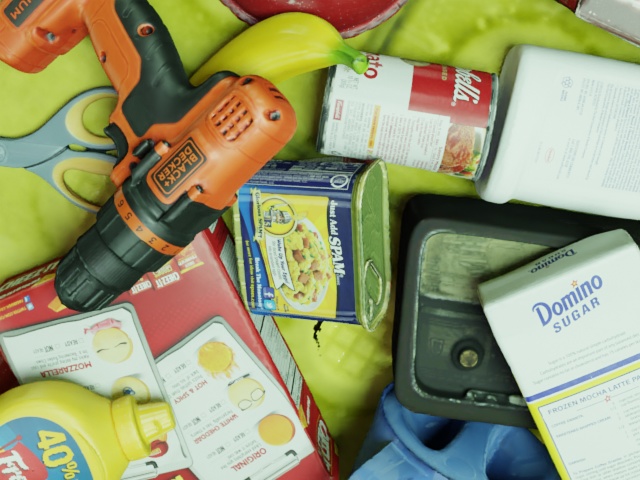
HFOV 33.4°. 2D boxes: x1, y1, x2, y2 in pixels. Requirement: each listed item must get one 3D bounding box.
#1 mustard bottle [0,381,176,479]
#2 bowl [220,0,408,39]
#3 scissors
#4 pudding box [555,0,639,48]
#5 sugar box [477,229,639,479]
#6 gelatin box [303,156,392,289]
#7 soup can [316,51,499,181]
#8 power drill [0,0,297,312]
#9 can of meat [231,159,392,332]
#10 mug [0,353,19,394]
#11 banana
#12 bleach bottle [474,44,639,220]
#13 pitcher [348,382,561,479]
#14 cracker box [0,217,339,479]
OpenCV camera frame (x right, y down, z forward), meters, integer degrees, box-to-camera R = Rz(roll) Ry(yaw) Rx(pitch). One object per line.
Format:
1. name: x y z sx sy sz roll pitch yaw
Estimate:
1. mustard bottle: -0.183 0.139 0.666 0.191 0.058 0.096 -18 111 -3
2. bowl: -0.005 -0.194 0.632 0.162 0.055 0.162 1 108 3
3. scissors: -0.198 -0.074 0.703 0.201 0.016 0.096 19 107 -4
4. pudding box: 0.197 -0.131 0.624 0.113 0.090 0.039 24 109 -6
5. sugar box: 0.168 0.089 0.624 0.093 0.048 0.176 -23 103 9
6. gelatin box: 0.009 -0.010 0.705 0.073 0.030 0.089 -4 110 5
7. soup can: 0.053 -0.078 0.661 0.102 0.068 0.068 10 109 0
8. power drill: -0.126 -0.074 0.638 0.184 0.057 0.188 -41 75 15
9. can of meat: -0.004 0.001 0.655 0.084 0.057 0.102 4 112 19
10. mug: -0.234 0.141 0.741 0.093 0.081 0.117 20 108 -4
11. banana: -0.057 -0.084 0.656 0.198 0.069 0.037 -32 136 29
12. bleach bottle: 0.231 -0.048 0.663 0.250 0.068 0.102 13 102 -3
13. pitcher: 0.052 0.225 0.726 0.149 0.145 0.243 20 111 -7
14. cracker box: -0.103 0.097 0.726 0.164 0.072 0.213 -23 107 11
